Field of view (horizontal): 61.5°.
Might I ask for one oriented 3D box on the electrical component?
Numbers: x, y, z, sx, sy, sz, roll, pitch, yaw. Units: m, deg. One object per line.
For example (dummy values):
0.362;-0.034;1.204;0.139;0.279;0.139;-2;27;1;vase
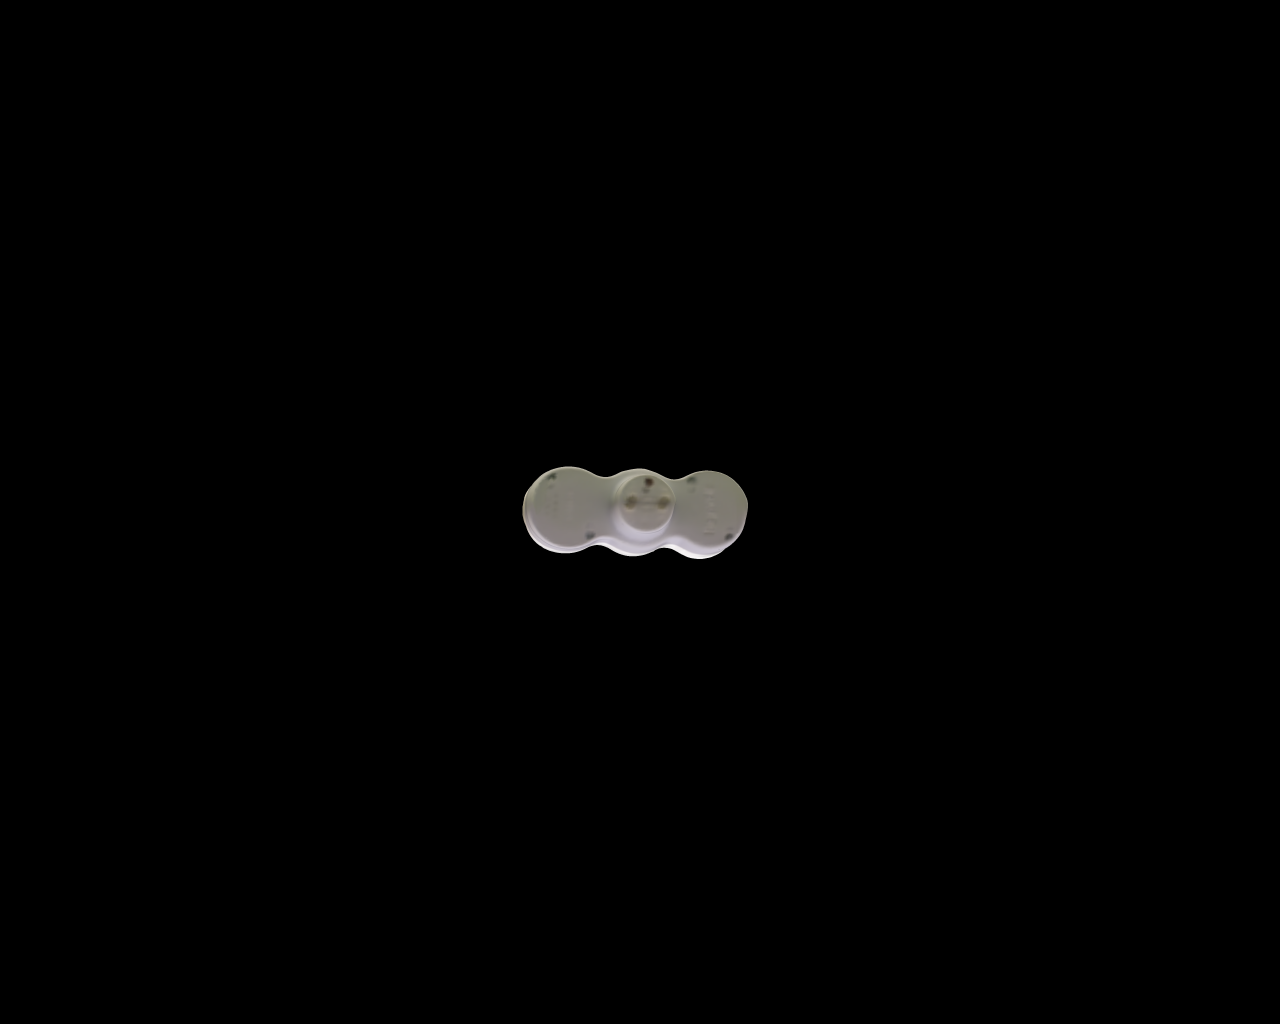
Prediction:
0.001;-0.003;0.650;0.138;0.052;0.073;2;-11;-12;electrical component
